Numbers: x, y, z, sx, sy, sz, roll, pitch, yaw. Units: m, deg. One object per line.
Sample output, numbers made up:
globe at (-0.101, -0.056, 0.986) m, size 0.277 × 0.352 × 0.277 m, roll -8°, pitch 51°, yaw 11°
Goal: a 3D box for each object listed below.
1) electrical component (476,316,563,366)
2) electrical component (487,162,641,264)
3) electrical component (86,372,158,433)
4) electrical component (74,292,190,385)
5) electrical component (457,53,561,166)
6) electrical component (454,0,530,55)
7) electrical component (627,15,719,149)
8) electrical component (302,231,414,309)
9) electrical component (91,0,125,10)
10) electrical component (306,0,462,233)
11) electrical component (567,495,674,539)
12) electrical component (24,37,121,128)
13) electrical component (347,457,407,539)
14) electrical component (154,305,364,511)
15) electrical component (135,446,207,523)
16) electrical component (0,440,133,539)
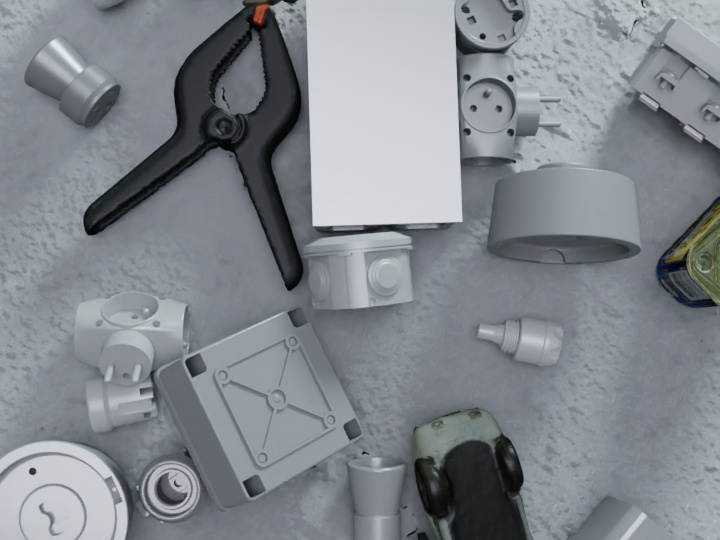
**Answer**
electrical component at (0.117, 0.050, 0.797) m, size 0.061 × 0.035 × 0.035 m, roll 11°, pitch 86°, yaw 1°
electrical component at (0.146, -0.043, 0.770) m, size 0.108 × 0.108 × 0.060 m, roll 3°, pitch 80°, yaw -2°
electrical component at (-0.173, 0.095, 0.781) m, size 0.046 × 0.040 × 0.040 m, roll -9°, pitch 87°, yaw -8°
electrical component at (-0.164, 0.055, 0.767) m, size 0.077 × 0.079 × 0.044 m, roll 1°, pitch 123°, yaw -2°
electrical component at (0.111, -0.118, 0.802) m, size 0.079 × 0.044 × 0.077 m, roll 1°, pitch 87°, yaw -2°
electrical component at (0.095, -0.186, 0.804) m, size 0.055 × 0.047 × 0.055 m, roll 0°, pitch 86°, yaw -2°
electrical component at (0.264, -0.127, 0.798) m, size 0.121 × 0.078 × 0.063 m, roll 35°, pitch 108°, yaw 0°
electrical component at (0.000, 0.000, 0.774) m, size 0.080 × 0.080 × 0.051 m, roll -5°, pitch 92°, yaw -2°
electrical component at (-0.179, -0.223, 0.797) m, size 0.055 × 0.045 × 0.045 m, roll -25°, pitch 88°, yaw -3°
electrical component at (0.015, -0.123, 0.790) m, size 0.105 × 0.060 × 0.186 m, roll -2°, pitch 87°, yaw -2°
electrical component at (0.208, 0.222, 0.769) m, size 0.113 × 0.078 × 0.057 m, roll 42°, pitch 83°, yaw 1°
electrical component at (-0.211, -0.137, 0.791) m, size 0.055 × 0.045 × 0.045 m, roll 38°, pitch 86°, yaw 0°
electrical component at (0.012, 0.173, 0.783) m, size 0.044 × 0.044 × 0.065 m, roll 0°, pitch 91°, yaw -2°
electrical component at (-0.070, 0.095, 0.753) m, size 0.109 × 0.056 × 0.108 m, roll -25°, pitch 87°, yaw -37°
electrical component at (-0.132, 0.154, 0.770) m, size 0.066 × 0.055 × 0.048 m, roll -35°, pitch 88°, yaw -4°
electrical component at (-0.214, 0.172, 0.764) m, size 0.108 × 0.060 × 0.108 m, roll 0°, pitch 87°, yaw -2°
